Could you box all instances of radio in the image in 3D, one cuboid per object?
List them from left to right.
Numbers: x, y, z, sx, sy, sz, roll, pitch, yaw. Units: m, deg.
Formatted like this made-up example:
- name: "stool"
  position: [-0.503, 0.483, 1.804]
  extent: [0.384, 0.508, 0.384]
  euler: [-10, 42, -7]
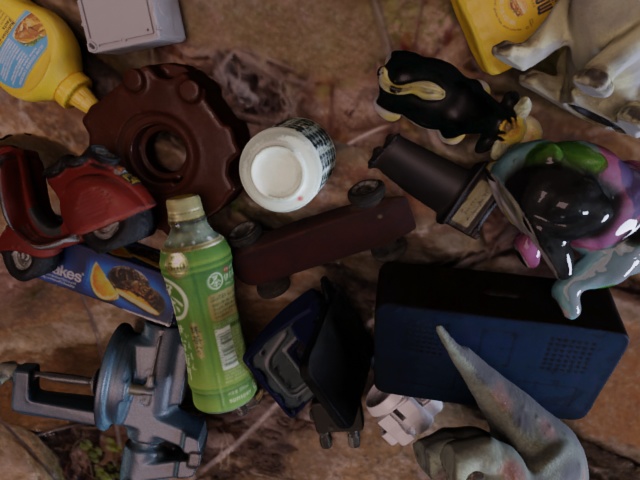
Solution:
- name: "radio"
  position: [0.168, 0.103, 0.548]
  extent: [0.230, 0.073, 0.130]
  euler: [6, 125, 8]

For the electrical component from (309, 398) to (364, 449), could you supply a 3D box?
- name: "electrical component"
  position: [0.019, 0.207, 0.643]
  extent: [0.063, 0.021, 0.093]
  euler: [-6, 106, 11]

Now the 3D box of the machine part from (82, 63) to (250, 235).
- name: "machine part"
  position: [-0.161, -0.092, 0.565]
  extent: [0.179, 0.056, 0.179]
  euler: [3, 108, 8]

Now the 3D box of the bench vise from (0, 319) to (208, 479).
- name: "bench vise"
  position: [-0.247, 0.189, 0.619]
  extent: [0.241, 0.129, 0.223]
  euler: [9, 103, -5]

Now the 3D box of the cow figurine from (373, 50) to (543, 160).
- name: "cow figurine"
  position: [0.131, -0.121, 0.490]
  extent: [0.167, 0.098, 0.068]
  euler: [22, 102, 2]

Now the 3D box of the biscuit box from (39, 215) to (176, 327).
- name: "biscuit box"
  position: [-0.245, 0.029, 0.610]
  extent: [0.203, 0.063, 0.059]
  euler: [18, 107, 3]

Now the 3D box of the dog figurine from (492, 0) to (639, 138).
- name: "dog figurine"
  position: [0.247, -0.189, 0.407]
  extent: [0.121, 0.172, 0.190]
  euler: [38, 106, 32]

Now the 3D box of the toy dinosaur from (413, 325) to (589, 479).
- name: "toy dinosaur"
  position: [0.201, 0.250, 0.537]
  extent: [0.192, 0.131, 0.404]
  euler: [-11, 117, -14]

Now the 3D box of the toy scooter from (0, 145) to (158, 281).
- name: "toy scooter"
  position: [-0.255, -0.043, 0.531]
  extent: [0.184, 0.075, 0.135]
  euler: [-17, 97, 15]

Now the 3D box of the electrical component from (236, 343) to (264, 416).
- name: "electrical component"
  position: [-0.104, 0.154, 0.634]
  extent: [0.078, 0.045, 0.102]
  euler: [-8, 105, 10]

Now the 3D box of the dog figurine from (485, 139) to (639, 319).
- name: "dog figurine"
  position: [0.277, -0.043, 0.472]
  extent: [0.219, 0.109, 0.191]
  euler: [-30, 123, 5]

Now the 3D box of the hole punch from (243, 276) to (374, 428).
- name: "hole punch"
  position: [-0.007, 0.122, 0.570]
  extent: [0.092, 0.116, 0.142]
  euler: [-10, 125, 36]

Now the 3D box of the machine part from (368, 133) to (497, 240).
- name: "machine part"
  position: [0.116, -0.061, 0.542]
  extent: [0.139, 0.039, 0.084]
  euler: [27, 117, -2]

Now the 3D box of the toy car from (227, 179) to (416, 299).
- name: "toy car"
  position: [-0.001, -0.002, 0.568]
  extent: [0.202, 0.053, 0.089]
  euler: [-20, 118, 13]
